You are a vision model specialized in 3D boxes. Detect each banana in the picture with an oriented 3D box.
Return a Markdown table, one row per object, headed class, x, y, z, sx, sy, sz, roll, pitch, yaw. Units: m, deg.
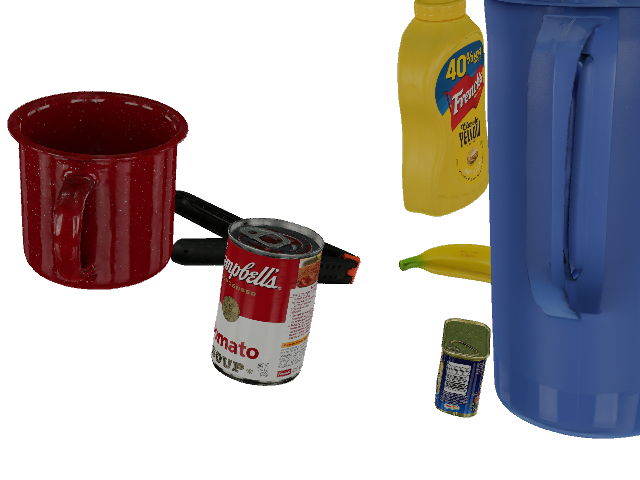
| class | x | y | z | sx | sy | sz | roll | pitch | yaw |
| --- | --- | --- | --- | --- | --- | --- | --- | --- | --- |
| banana | 0.182 | 0.036 | 1.102 | 0.198 | 0.037 | 0.069 | 11 | 38 | 33 |

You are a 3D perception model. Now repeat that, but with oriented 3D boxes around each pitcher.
| class | x | y | z | sx | sy | sz | roll | pitch | yaw |
| --- | --- | --- | --- | --- | --- | --- | --- | --- | --- |
| pitcher | 0.149 | -0.017 | 0.581 | 0.149 | 0.243 | 0.145 | -6 | 18 | -16 |

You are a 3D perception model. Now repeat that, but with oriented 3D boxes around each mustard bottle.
| class | x | y | z | sx | sy | sz | roll | pitch | yaw |
| --- | --- | --- | --- | --- | --- | --- | --- | --- | --- |
| mustard bottle | 0.101 | -0.123 | 0.875 | 0.058 | 0.191 | 0.096 | 14 | 32 | 36 |

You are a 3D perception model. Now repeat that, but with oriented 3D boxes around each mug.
| class | x | y | z | sx | sy | sz | roll | pitch | yaw |
| --- | --- | --- | --- | --- | --- | --- | --- | --- | --- |
| mug | -0.120 | -0.021 | 0.566 | 0.093 | 0.081 | 0.117 | 5 | 28 | -2 |

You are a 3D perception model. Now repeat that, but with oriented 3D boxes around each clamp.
| class | x | y | z | sx | sy | sz | roll | pitch | yaw |
| --- | --- | --- | --- | --- | --- | --- | --- | --- | --- |
| clamp | -0.061 | 0.009 | 1.088 | 0.210 | 0.036 | 0.164 | 17 | 19 | -7 |

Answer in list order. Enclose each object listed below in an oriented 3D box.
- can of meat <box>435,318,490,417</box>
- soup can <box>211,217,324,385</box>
| class | x | y | z | sx | sy | sz | roll | pitch | yaw |
| --- | --- | --- | --- | --- | --- | --- | --- | --- | --- |
| can of meat | 0.171 | 0.154 | 1.297 | 0.057 | 0.084 | 0.102 | 9 | 21 | 6 |
| soup can | -0.039 | 0.043 | 0.758 | 0.068 | 0.102 | 0.068 | 9 | 21 | -4 |
